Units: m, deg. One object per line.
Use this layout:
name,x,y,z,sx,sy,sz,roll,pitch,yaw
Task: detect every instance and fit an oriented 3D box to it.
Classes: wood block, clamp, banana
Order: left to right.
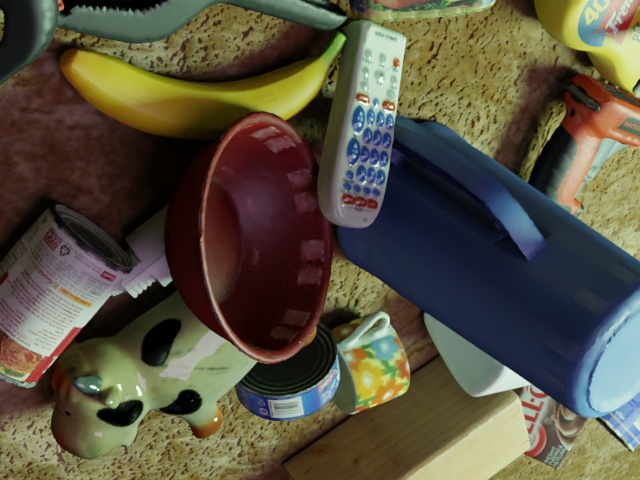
clamp,-0.162,-0.148,0.559,0.120,0.039,0.172,14,124,3
clamp,-0.072,-0.165,0.639,0.209,0.036,0.164,-28,135,-13
banana,-0.073,-0.097,0.692,0.197,0.037,0.070,-11,114,-31
wood block,0.083,0.200,0.986,0.206,0.090,0.091,-33,136,-12

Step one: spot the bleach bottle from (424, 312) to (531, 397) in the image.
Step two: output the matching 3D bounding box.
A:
bleach bottle,0.216,0.077,0.999,0.250,0.102,0.068,-6,149,-41

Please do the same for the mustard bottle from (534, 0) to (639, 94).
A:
mustard bottle,0.217,-0.188,0.816,0.191,0.058,0.096,22,105,-43

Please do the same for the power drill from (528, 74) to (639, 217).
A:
power drill,0.226,-0.037,0.919,0.184,0.057,0.188,15,114,-34

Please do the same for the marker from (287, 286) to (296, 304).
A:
marker,-0.005,0.001,0.778,0.020,0.020,0.121,54,45,-46

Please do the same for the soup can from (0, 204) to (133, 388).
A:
soup can,-0.178,0.035,0.689,0.102,0.069,0.068,-49,136,4

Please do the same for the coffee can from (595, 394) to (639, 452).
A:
coffee can,0.336,0.135,1.111,0.140,0.103,0.102,-45,136,1

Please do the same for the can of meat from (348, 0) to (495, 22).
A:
can of meat,0.065,-0.191,0.684,0.102,0.057,0.084,-4,127,-2

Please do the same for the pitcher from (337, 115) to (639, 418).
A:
pitcher,0.130,0.014,0.770,0.148,0.243,0.145,0,118,-43

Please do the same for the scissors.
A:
scissors,0.257,-0.070,0.964,0.096,0.016,0.202,-1,122,-36

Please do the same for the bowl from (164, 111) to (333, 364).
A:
bowl,-0.052,-0.001,0.695,0.161,0.055,0.162,9,79,-61

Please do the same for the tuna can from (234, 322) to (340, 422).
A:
tuna can,-0.027,0.099,0.834,0.086,0.086,0.034,-25,134,-19

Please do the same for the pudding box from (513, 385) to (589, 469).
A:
pudding box,0.219,0.160,1.058,0.090,0.039,0.114,24,109,1
